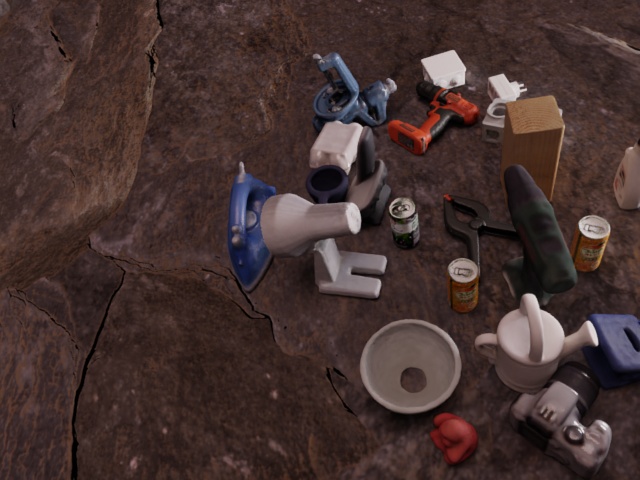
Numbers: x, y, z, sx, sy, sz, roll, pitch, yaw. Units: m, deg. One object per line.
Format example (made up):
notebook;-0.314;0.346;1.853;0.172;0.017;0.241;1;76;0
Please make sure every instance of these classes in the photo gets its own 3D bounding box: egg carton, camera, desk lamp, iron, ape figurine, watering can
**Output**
egg carton;0.041;-0.215;1.335;0.107;0.069;0.150;12;57;22
camera;0.381;0.258;0.868;0.142;0.101;0.137;33;67;32
desk lamp;0.010;0.004;1.082;0.202;0.214;0.118;5;54;17
iron;-0.156;-0.034;1.199;0.118;0.142;0.258;-7;52;9
ape figurine;0.205;0.301;0.883;0.076;0.092;0.078;0;53;14
watering can;0.336;0.154;0.898;0.173;0.194;0.100;-21;51;-2

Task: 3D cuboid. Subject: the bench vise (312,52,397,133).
bench vise;0.066;-0.364;1.347;0.207;0.220;0.121;-28;52;-8

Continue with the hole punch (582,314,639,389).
hole punch;0.484;0.169;0.917;0.101;0.091;0.108;-14;51;3

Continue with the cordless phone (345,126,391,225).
cordless phone;0.085;-0.131;1.186;0.094;0.185;0.147;5;55;18

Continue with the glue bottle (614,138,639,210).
glue bottle;0.589;-0.138;1.074;0.037;0.173;0.078;-6;52;10

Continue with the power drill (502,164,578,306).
power drill;0.365;0.012;0.991;0.075;0.209;0.229;-15;51;2

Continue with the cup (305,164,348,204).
cup;0.020;-0.090;1.228;0.091;0.095;0.118;-1;53;14

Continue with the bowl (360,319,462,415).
bowl;0.154;0.224;0.967;0.167;0.075;0.167;-7;52;9
